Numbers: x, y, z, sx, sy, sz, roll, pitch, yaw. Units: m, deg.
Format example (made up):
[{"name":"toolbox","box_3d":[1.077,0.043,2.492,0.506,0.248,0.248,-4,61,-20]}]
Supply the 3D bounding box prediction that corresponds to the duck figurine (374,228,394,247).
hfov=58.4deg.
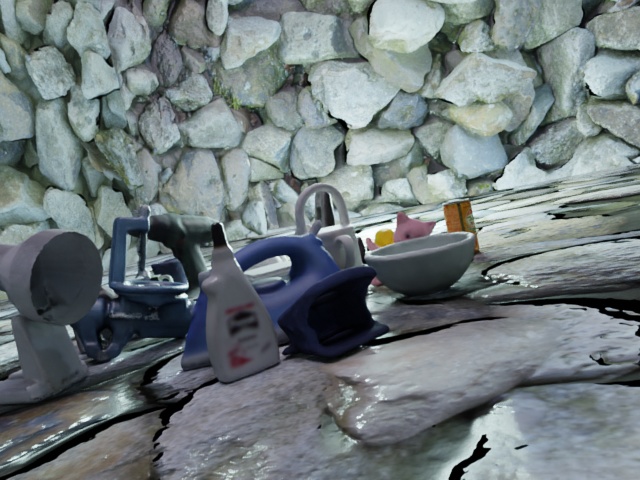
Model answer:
[{"name":"duck figurine","box_3d":[0.129,0.020,1.087,0.077,0.086,0.104,-13,5,-1]}]

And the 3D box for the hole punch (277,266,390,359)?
[{"name":"hole punch","box_3d":[0.009,0.081,0.666,0.109,0.091,0.100,-16,6,-38]}]

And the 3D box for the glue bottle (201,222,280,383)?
[{"name":"glue bottle","box_3d":[-0.098,0.065,0.638,0.078,0.173,0.037,-16,6,-34]}]

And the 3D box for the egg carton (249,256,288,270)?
[{"name":"egg carton","box_3d":[-0.148,0.069,1.320,0.150,0.069,0.107,-12,5,10]}]

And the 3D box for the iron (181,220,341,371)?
[{"name":"iron","box_3d":[-0.079,0.065,0.771,0.259,0.141,0.118,-16,6,-32]}]

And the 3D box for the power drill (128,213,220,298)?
[{"name":"power drill","box_3d":[-0.310,0.037,1.285,0.075,0.208,0.230,-8,7,42]}]

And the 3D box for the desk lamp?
[{"name":"desk lamp","box_3d":[-0.380,0.097,0.750,0.202,0.213,0.118,-10,6,23]}]

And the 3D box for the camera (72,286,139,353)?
[{"name":"camera","box_3d":[-0.373,0.129,1.034,0.143,0.101,0.136,-15,5,-24]}]

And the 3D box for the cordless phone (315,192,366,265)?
[{"name":"cordless phone","box_3d":[0.026,-0.012,1.127,0.094,0.185,0.147,-15,6,-22]}]

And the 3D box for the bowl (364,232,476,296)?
[{"name":"bowl","box_3d":[0.153,0.041,0.852,0.167,0.075,0.167,-12,5,1]}]

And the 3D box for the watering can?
[{"name":"watering can","box_3d":[0.007,0.004,0.945,0.172,0.194,0.101,-8,7,44]}]

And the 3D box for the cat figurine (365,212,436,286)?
[{"name":"cat figurine","box_3d":[0.139,0.010,0.987,0.127,0.118,0.067,-11,5,21]}]

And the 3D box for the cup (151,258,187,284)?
[{"name":"cup","box_3d":[-0.356,0.092,1.438,0.118,0.095,0.091,-16,6,-36]}]

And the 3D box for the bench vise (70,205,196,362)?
[{"name":"bench vise","box_3d":[-0.303,0.065,0.883,0.208,0.220,0.121,-16,6,-35]}]
